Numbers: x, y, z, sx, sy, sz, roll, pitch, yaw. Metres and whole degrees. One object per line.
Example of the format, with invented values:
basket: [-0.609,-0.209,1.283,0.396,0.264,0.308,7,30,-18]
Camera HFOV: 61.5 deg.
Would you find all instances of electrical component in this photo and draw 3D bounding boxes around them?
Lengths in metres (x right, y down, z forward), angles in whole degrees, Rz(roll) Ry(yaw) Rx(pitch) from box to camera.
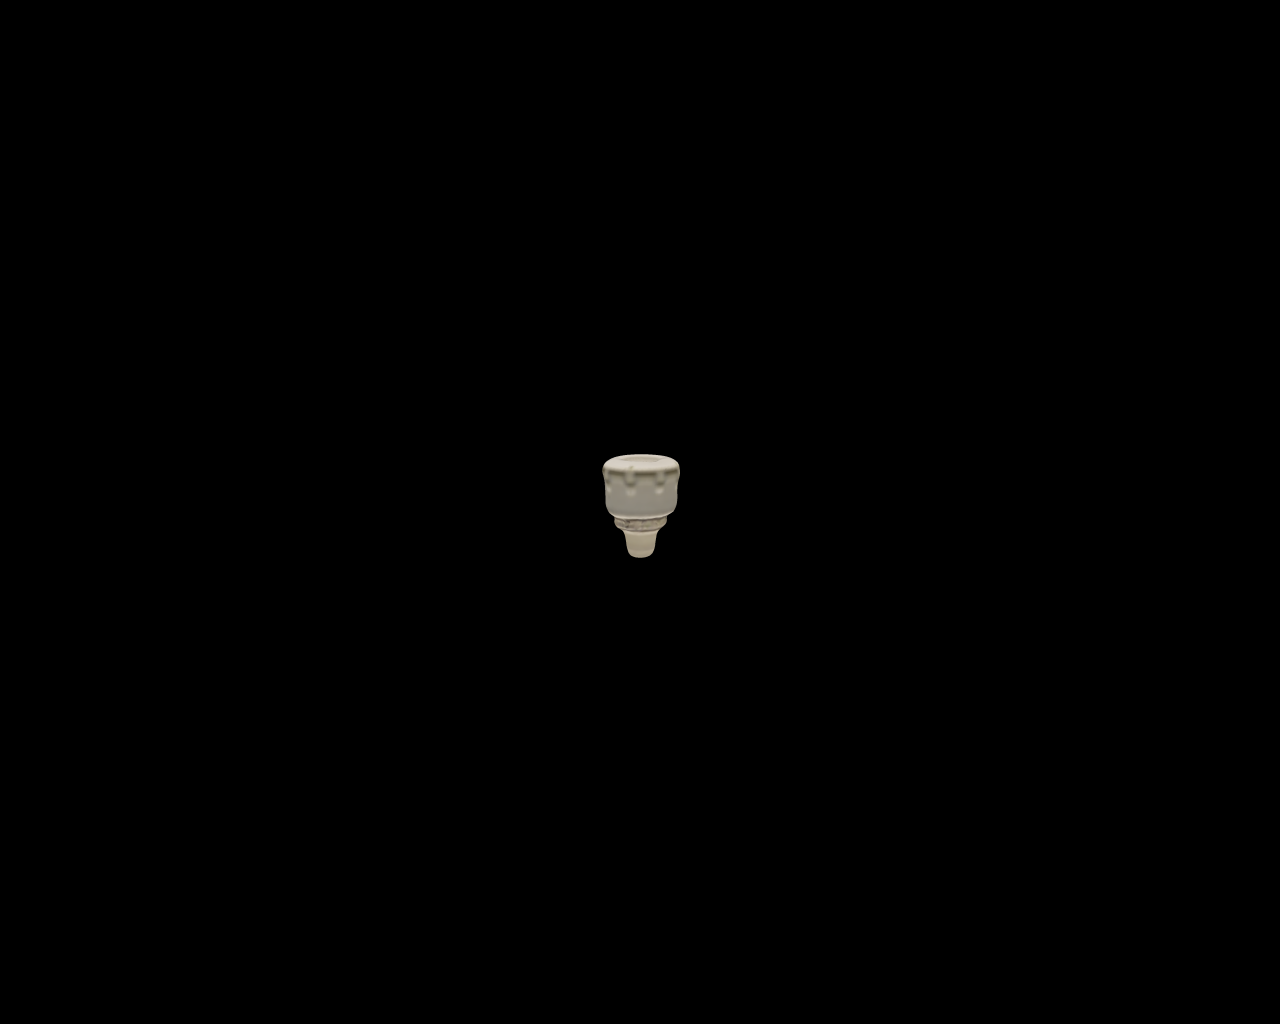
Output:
electrical component: [0.001,-0.003,0.650,0.048,0.062,0.048,0,10,0]
